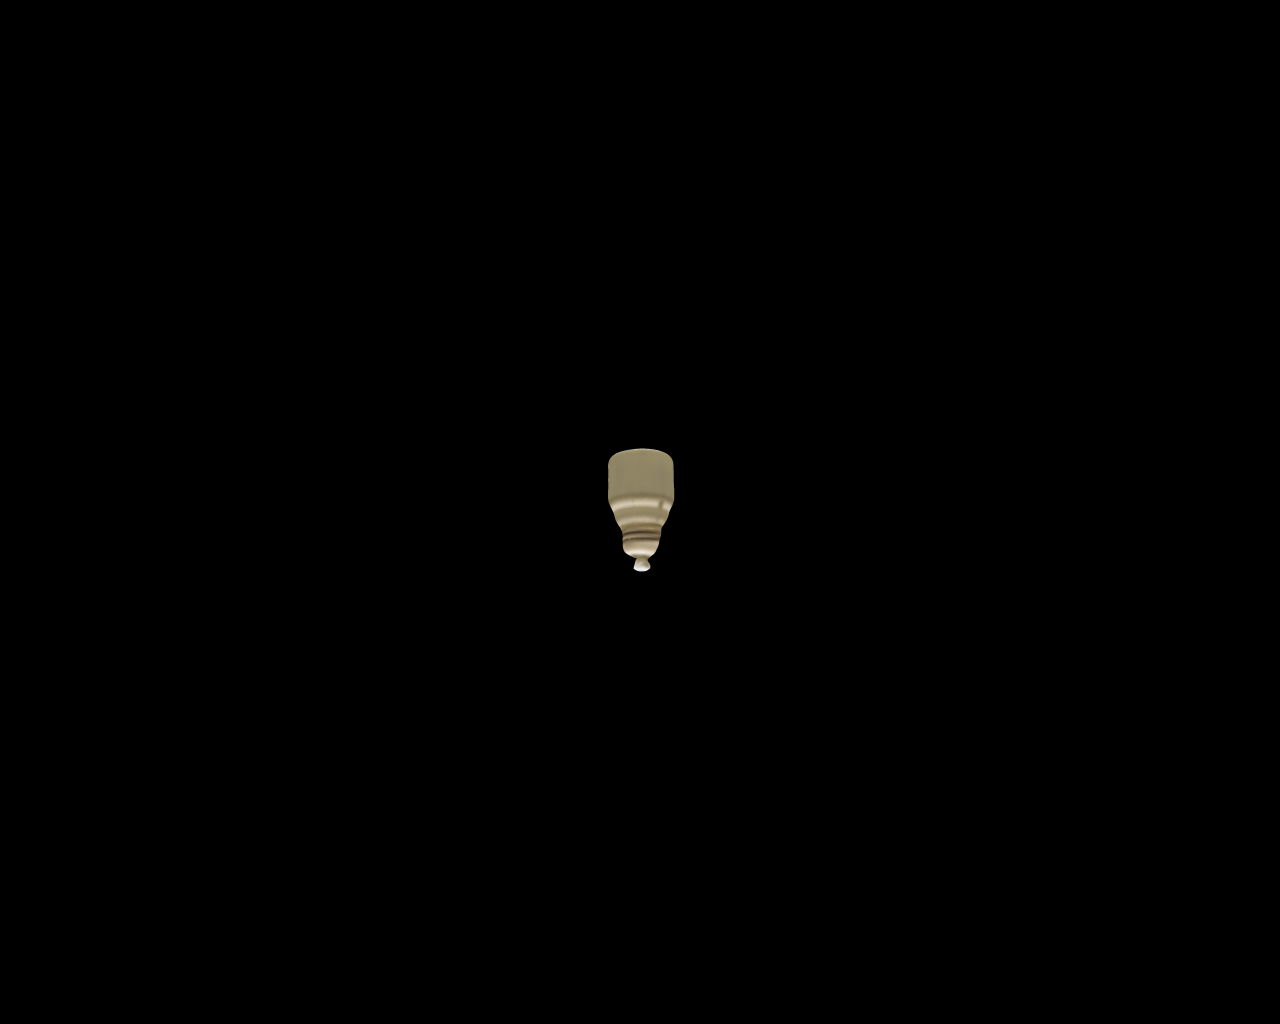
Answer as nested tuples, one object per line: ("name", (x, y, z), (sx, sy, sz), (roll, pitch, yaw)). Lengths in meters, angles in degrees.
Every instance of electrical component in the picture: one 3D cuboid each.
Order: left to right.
("electrical component", (0.001, -0.003, 0.650), (0.040, 0.078, 0.040), (0, -15, 0))
